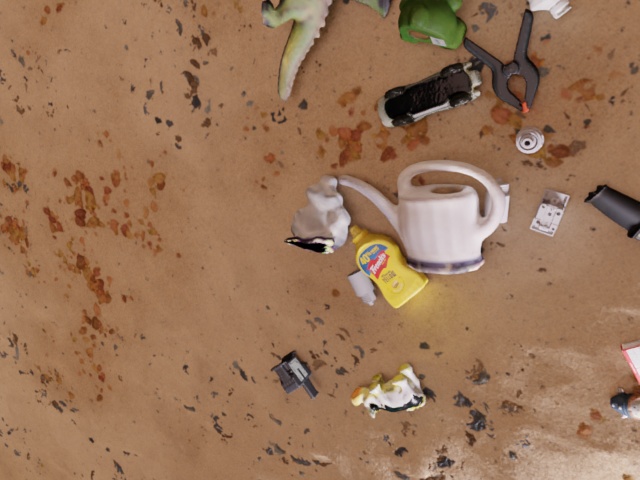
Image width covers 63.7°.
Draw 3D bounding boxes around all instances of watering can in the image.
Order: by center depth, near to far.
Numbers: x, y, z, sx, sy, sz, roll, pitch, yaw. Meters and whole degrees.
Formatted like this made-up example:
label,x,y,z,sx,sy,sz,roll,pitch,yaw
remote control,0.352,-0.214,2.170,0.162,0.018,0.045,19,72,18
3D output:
label,x,y,z,sx,sy,sz,roll,pitch,yaw
watering can,0.195,-0.045,1.019,0.347,0.222,0.105,2,17,38

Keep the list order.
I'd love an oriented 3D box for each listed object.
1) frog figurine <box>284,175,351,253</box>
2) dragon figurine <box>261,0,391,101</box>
label,x,y,z,sx,sy,sz,roll,pitch,yaw
frog figurine,0.003,-0.057,1.123,0.137,0.162,0.121,-8,-28,45
dragon figurine,0.019,-0.474,0.994,0.243,0.403,0.124,5,25,17
